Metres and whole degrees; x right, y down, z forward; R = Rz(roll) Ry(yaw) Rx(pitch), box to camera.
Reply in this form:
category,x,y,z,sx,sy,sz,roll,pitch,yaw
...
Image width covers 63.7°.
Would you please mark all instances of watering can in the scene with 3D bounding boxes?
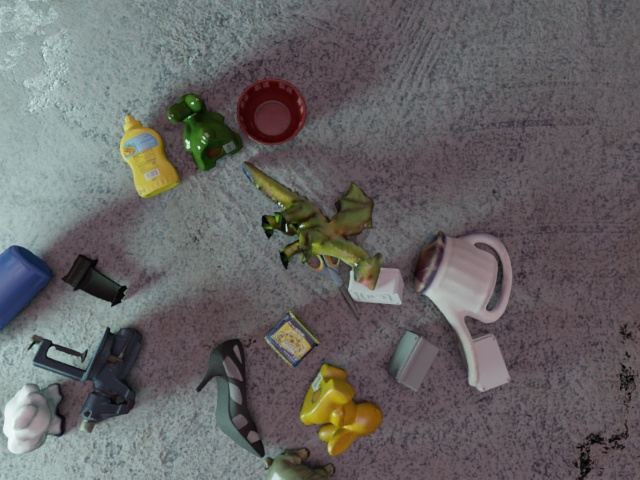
category,x,y,z,sx,sy,sz,roll,pitch,yaw
watering can,0.309,0.122,1.144,0.224,0.102,0.354,24,65,-1

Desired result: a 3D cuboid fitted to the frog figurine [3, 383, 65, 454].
category,x,y,z,sx,sy,sz,roll,pitch,yaw
frog figurine,-0.598,0.367,1.049,0.123,0.158,0.138,12,84,-1

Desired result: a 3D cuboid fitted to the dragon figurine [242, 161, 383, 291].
category,x,y,z,sx,sy,sz,roll,pitch,yaw
dragon figurine,0.004,-0.058,1.162,0.244,0.119,0.417,-18,64,-22
